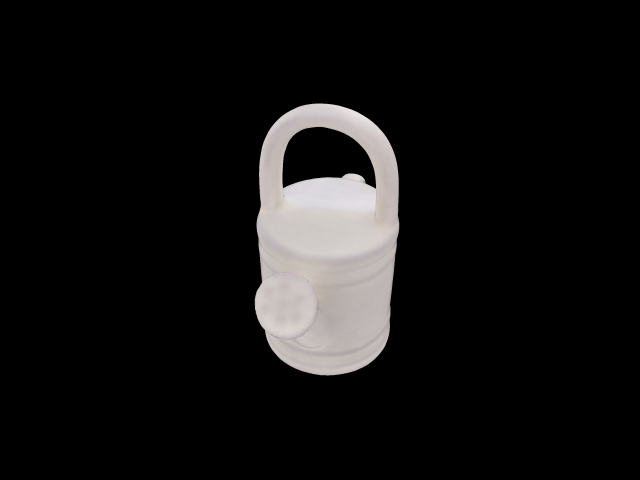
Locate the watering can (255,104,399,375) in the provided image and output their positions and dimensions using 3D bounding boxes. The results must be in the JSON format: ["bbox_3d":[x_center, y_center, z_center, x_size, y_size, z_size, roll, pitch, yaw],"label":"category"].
[{"bbox_3d":[0.006,0.002,0.400,0.101,0.194,0.172,-3,39,-4],"label":"watering can"}]
